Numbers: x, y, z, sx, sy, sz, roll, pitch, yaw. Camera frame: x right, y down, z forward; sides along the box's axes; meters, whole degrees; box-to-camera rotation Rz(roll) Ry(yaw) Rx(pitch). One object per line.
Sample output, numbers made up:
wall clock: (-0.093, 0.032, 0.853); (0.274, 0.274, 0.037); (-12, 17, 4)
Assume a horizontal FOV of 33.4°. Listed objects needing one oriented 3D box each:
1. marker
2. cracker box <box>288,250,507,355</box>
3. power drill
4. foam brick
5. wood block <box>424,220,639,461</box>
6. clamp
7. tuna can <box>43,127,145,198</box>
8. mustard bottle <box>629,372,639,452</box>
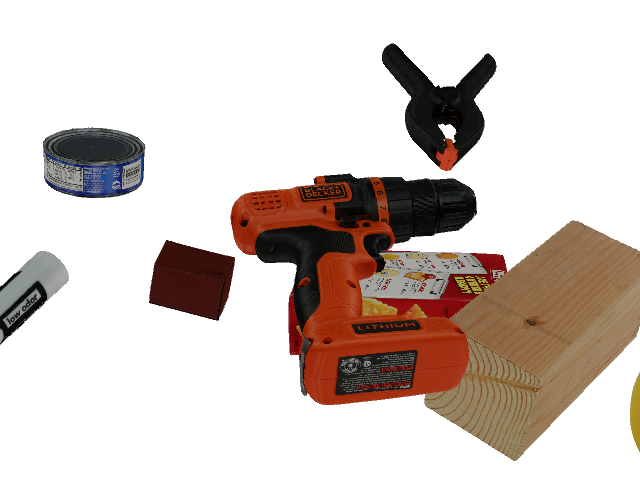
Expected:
marker: (-0.151, 0.047, 0.445); (0.020, 0.020, 0.121); (0, 36, 38)
cracker box: (0.083, 0.064, 1.087); (0.214, 0.072, 0.164); (2, 16, 6)
power drill: (0.039, 0.023, 0.735); (0.184, 0.057, 0.188); (-7, 39, -9)
foam brick: (-0.135, 0.042, 1.124); (0.078, 0.051, 0.053); (15, 31, 2)
wood block: (0.186, 0.075, 0.881); (0.091, 0.090, 0.205); (30, 41, 29)
clamp: (0.114, -0.142, 1.078); (0.120, 0.039, 0.171); (7, 45, 6)
tuna can: (-0.194, -0.067, 0.916); (0.086, 0.034, 0.086); (5, 24, -2)
mustard bottle: (0.204, 0.099, 0.528); (0.096, 0.058, 0.191); (4, 39, 10)
